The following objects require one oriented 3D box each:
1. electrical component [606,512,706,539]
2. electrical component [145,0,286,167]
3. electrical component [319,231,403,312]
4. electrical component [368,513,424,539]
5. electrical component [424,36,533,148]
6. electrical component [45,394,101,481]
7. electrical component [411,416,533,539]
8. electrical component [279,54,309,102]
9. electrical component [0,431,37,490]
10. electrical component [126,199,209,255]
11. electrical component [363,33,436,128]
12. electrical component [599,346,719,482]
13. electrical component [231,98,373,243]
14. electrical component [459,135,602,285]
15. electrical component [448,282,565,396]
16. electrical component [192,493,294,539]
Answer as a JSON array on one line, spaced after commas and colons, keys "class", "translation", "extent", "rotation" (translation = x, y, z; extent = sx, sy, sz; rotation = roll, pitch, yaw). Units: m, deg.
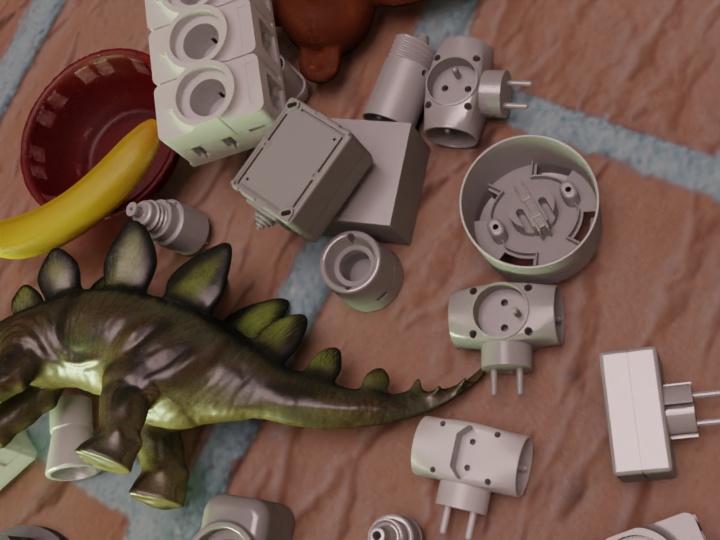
[{"class": "electrical component", "translation": [0.147, 0.238, 0.693], "extent": [0.186, 0.060, 0.105], "rotation": [-24, 67, 13]}, {"class": "electrical component", "translation": [-0.116, -0.171, 0.854], "extent": [0.089, 0.062, 0.150], "rotation": [-15, 69, 16]}, {"class": "electrical component", "translation": [0.000, 0.000, 0.830], "extent": [0.055, 0.047, 0.055], "rotation": [-6, 72, 19]}, {"class": "electrical component", "translation": [0.022, 0.188, 0.756], "extent": [0.035, 0.061, 0.035], "rotation": [-6, 72, 19]}, {"class": "electrical component", "translation": [0.094, -0.138, 0.838], "extent": [0.079, 0.044, 0.077], "rotation": [6, 76, 22]}, {"class": "electrical component", "translation": [-0.237, 0.135, 0.884], "extent": [0.044, 0.044, 0.065], "rotation": [-17, 64, 15]}, {"class": "electrical component", "translation": [0.075, 0.149, 0.758], "extent": [0.077, 0.043, 0.079], "rotation": [8, 77, 23]}, {"class": "electrical component", "translation": [-0.107, -0.169, 0.918], "extent": [0.078, 0.057, 0.113], "rotation": [-43, 64, 4]}, {"class": "electrical component", "translation": [-0.325, 0.138, 0.909], "extent": [0.062, 0.061, 0.096], "rotation": [-42, 57, 3]}, {"class": "electrical component", "translation": [-0.161, -0.039, 0.891], "extent": [0.040, 0.078, 0.040], "rotation": [-12, 69, 34]}, {"class": "electrical component", "translation": [0.037, -0.153, 0.866], "extent": [0.043, 0.043, 0.081], "rotation": [18, 81, 25]}, {"class": "electrical component", "translation": [0.206, 0.096, 0.722], "extent": [0.076, 0.047, 0.083], "rotation": [-9, 71, 18]}, {"class": "electrical component", "translation": [-0.045, -0.067, 0.801], "extent": [0.062, 0.061, 0.096], "rotation": [34, 88, 26]}, {"class": "electrical component", "translation": [0.126, -0.041, 0.782], "extent": [0.099, 0.064, 0.099], "rotation": [-10, 59, 17]}, {"class": "electrical component", "translation": [0.106, 0.052, 0.775], "extent": [0.077, 0.044, 0.079], "rotation": [-4, 72, 20]}, {"class": "electrical component", "translation": [-0.090, 0.215, 0.792], "extent": [0.054, 0.059, 0.095], "rotation": [4, 75, 22]}]
